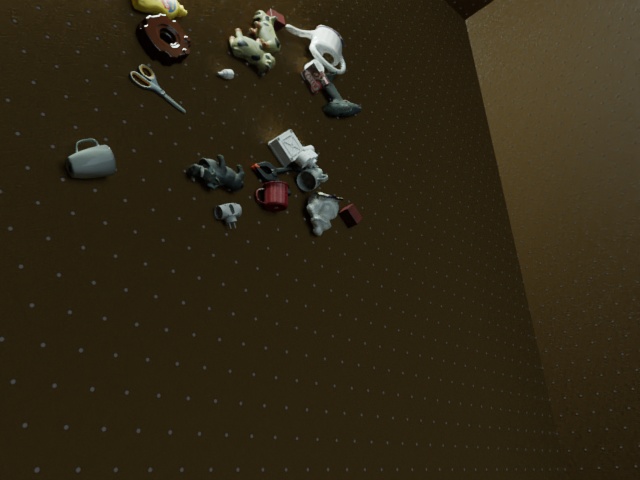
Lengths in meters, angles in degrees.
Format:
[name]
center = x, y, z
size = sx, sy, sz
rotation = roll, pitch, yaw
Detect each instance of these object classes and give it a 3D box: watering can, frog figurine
[watering can]
center = -0.003, -0.898, 2.336
size = 0.344, 0.102, 0.230
rotation = 36, 46, -26
[frog figurine]
center = 0.006, -0.097, 1.934
size = 0.137, 0.123, 0.159
rotation = 9, 100, -54
